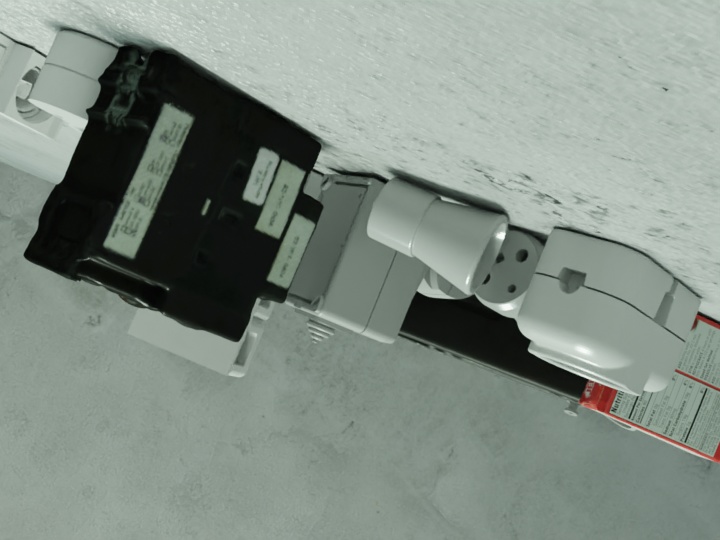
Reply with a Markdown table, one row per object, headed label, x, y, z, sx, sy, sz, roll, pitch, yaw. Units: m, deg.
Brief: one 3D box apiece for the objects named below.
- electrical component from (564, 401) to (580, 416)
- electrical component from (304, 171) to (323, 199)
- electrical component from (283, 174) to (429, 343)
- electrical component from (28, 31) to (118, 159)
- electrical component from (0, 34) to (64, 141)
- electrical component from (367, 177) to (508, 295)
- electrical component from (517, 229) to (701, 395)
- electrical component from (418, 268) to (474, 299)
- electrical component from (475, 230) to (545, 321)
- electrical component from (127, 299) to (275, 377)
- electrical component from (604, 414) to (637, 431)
| label | x | y | z | sx | sy | sz | roll | pitch | yaw |
| --- | --- | --- | --- | --- | --- | --- | --- | --- | --- |
| electrical component | 0.194 | 0.087 | 0.920 | 0.040 | 0.078 | 0.040 | 22 | 163 | 7 |
| electrical component | -0.063 | -0.039 | 0.694 | 0.061 | 0.061 | 0.096 | 24 | 176 | -28 |
| electrical component | 0.000 | 0.000 | 0.616 | 0.061 | 0.096 | 0.062 | 24 | 176 | -27 |
| electrical component | -0.132 | -0.069 | 0.581 | 0.052 | 0.073 | 0.138 | 21 | 176 | 15 |
| electrical component | -0.215 | -0.115 | 0.659 | 0.064 | 0.042 | 0.081 | 22 | 176 | 27 |
| electrical component | 0.037 | -0.021 | 0.550 | 0.065 | 0.044 | 0.044 | 26 | 177 | 17 |
| electrical component | 0.124 | 0.025 | 0.538 | 0.054 | 0.059 | 0.095 | 19 | 175 | 41 |
| electrical component | 0.055 | -0.004 | 0.644 | 0.043 | 0.043 | 0.081 | 23 | 176 | -8 |
| electrical component | 0.090 | 0.006 | 0.583 | 0.045 | 0.045 | 0.055 | 19 | 175 | 39 |
| electrical component | -0.111 | 0.002 | 0.876 | 0.089 | 0.150 | 0.061 | 22 | 175 | 10 |
| electrical component | 0.204 | 0.080 | 0.794 | 0.044 | 0.065 | 0.044 | 38 | 170 | 8 |
